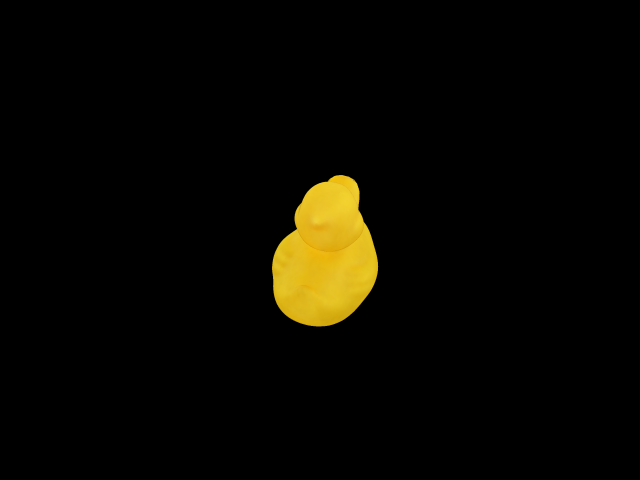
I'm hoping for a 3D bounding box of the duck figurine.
[{"bbox_3d":[0.004,0.001,0.400,0.077,0.086,0.104,15,54,12],"label":"duck figurine"}]
